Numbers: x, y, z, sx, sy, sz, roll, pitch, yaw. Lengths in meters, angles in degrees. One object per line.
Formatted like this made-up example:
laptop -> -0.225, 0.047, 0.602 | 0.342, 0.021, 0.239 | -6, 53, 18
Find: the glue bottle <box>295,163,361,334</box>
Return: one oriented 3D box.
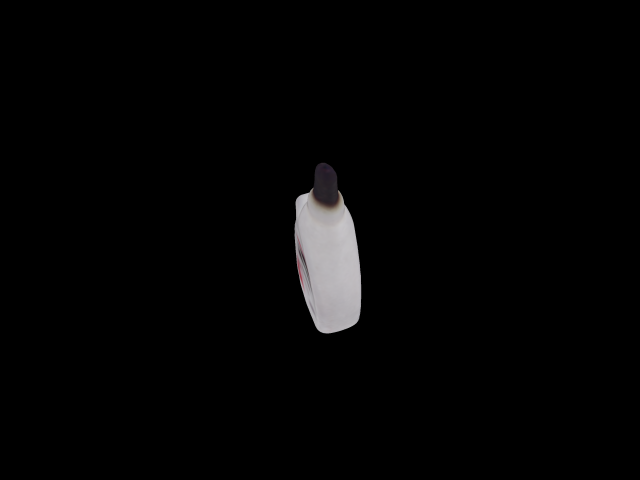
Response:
glue bottle -> 0.004, 0.001, 0.400 | 0.037, 0.173, 0.078 | -18, 61, -10
